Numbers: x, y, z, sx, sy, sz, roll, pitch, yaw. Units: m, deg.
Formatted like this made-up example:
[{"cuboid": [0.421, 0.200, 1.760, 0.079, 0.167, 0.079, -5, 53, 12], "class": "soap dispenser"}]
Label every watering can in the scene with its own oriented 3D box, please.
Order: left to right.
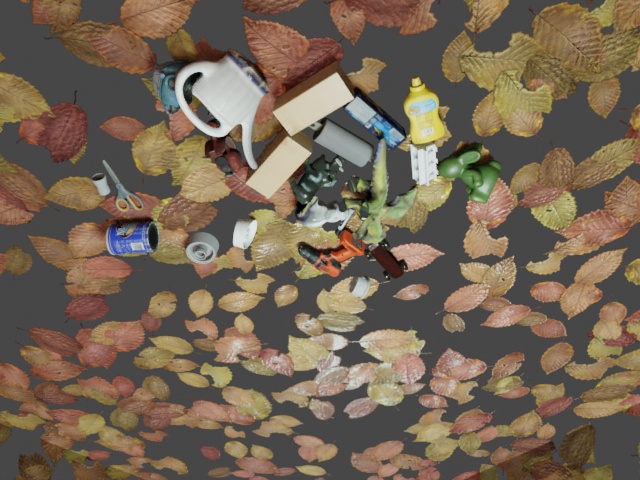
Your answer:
[{"cuboid": [-0.226, -0.360, 1.392, 0.342, 0.224, 0.106, 43, 4, -40], "class": "watering can"}]

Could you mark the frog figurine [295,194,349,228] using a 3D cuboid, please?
[{"cuboid": [0.005, -0.082, 1.635, 0.158, 0.124, 0.136, 28, -22, -31], "class": "frog figurine"}]

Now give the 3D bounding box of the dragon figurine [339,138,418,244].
[{"cuboid": [0.201, -0.132, 1.587, 0.244, 0.401, 0.124, -8, 45, -37], "class": "dragon figurine"}]
